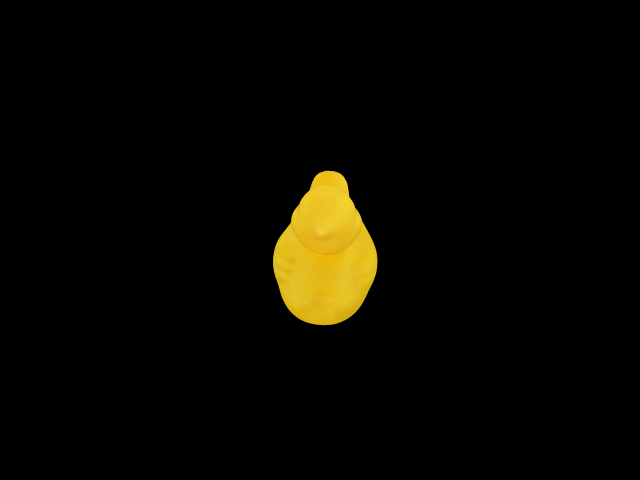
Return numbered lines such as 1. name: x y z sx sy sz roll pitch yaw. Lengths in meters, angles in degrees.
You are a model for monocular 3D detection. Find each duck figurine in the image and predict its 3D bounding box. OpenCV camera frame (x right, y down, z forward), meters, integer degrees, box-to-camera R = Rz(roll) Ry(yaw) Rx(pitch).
1. duck figurine: 0.004 0.001 0.400 0.077 0.086 0.104 4 62 3
